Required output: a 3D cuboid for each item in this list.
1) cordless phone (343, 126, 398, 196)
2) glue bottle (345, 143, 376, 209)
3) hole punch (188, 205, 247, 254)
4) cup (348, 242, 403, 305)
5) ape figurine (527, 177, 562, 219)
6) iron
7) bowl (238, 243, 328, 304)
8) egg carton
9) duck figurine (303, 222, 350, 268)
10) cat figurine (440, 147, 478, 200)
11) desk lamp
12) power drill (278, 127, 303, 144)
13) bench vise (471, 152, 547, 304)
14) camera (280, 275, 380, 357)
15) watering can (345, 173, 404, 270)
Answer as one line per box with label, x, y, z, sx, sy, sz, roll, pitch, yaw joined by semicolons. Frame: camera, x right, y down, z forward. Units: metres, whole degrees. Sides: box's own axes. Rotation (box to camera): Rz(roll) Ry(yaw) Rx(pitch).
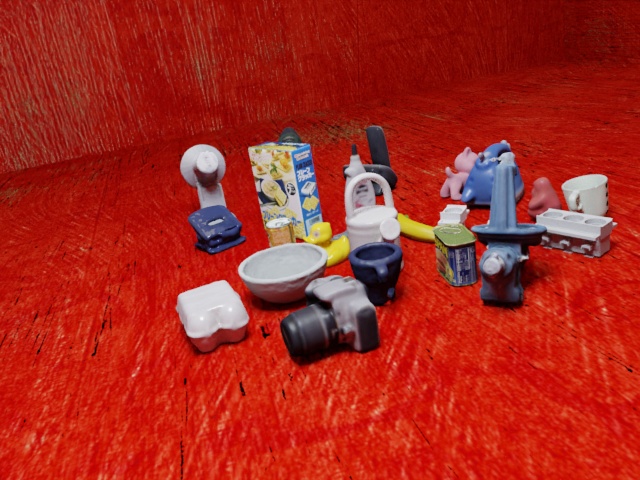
cordless phone;0.130;-0.222;1.569;0.147;0.185;0.094;4;25;31
glue bottle;0.093;-0.155;1.429;0.078;0.173;0.037;-19;23;-24
hole punch;-0.245;-0.029;1.367;0.109;0.091;0.100;-24;25;-33
cup;0.101;0.066;0.966;0.091;0.095;0.117;-11;21;-3
ape figurine;0.470;-0.088;1.207;0.078;0.092;0.076;-18;23;-20
iron;0.424;-0.170;1.367;0.118;0.141;0.259;5;25;33
bowl;-0.062;0.070;1.055;0.167;0.075;0.167;-8;21;3
egg carton;-0.182;0.126;0.971;0.107;0.069;0.150;-17;22;-19
duck figurine;0.011;0.004;1.177;0.105;0.086;0.077;-17;22;-19
cat figurine;0.357;-0.174;1.439;0.128;0.118;0.067;-24;25;-32
desk lamp;-0.285;-0.138;1.493;0.118;0.214;0.202;-16;22;-15
power drill;-0.068;-0.179;1.511;0.075;0.209;0.229;-10;21;-1
bench vise;0.308;-0.020;0.922;0.121;0.220;0.207;-5;21;11
camera;0.004;0.113;0.879;0.137;0.101;0.142;-18;22;-20
watering can;0.103;-0.030;1.074;0.101;0.194;0.172;-24;25;-33
